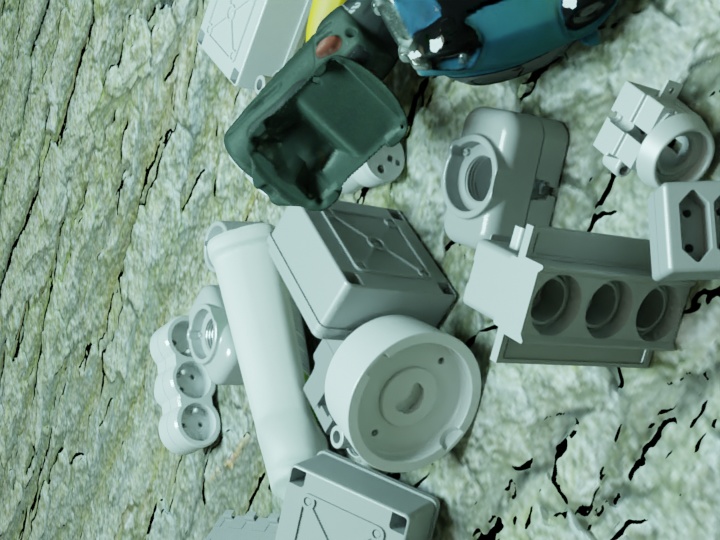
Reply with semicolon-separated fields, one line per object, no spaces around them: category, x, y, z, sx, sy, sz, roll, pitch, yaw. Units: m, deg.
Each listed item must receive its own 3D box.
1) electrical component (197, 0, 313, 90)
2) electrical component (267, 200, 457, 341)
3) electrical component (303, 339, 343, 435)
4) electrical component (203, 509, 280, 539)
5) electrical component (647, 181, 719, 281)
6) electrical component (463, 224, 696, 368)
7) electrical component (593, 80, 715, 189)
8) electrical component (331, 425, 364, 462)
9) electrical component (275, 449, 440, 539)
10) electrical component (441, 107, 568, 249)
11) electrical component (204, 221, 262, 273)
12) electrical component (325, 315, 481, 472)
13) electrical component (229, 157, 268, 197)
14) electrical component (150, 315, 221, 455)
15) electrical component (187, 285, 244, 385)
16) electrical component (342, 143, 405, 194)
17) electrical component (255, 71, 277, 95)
electrical component;-0.099;-0.239;1.025;0.108;0.056;0.108;51;126;44
electrical component;0.000;0.000;0.819;0.056;0.109;0.108;-58;44;29
electrical component;-0.002;0.081;0.861;0.089;0.050;0.055;-60;44;31
electrical component;-0.086;0.248;0.938;0.121;0.063;0.078;-14;33;54
electrical component;0.198;-0.018;0.583;0.075;0.083;0.047;74;-166;-82
electrical component;0.127;0.014;0.630;0.063;0.121;0.078;32;112;54
electrical component;0.176;-0.077;0.637;0.066;0.048;0.055;-66;33;24
electrical component;0.007;0.129;0.834;0.048;0.062;0.048;-10;77;54
electrical component;-0.006;0.208;0.817;0.109;0.056;0.108;19;103;28
electrical component;0.096;-0.061;0.734;0.054;0.059;0.095;23;105;53
electrical component;-0.119;-0.021;1.038;0.055;0.047;0.055;-8;80;54
electrical component;0.026;0.084;0.779;0.060;0.108;0.108;35;115;57
electrical component;-0.074;-0.109;0.979;0.095;0.054;0.059;46;123;46
electrical component;-0.189;0.123;1.115;0.074;0.052;0.138;-31;63;48
electrical component;-0.125;0.062;1.027;0.053;0.059;0.095;-56;45;35
electrical component;0.004;-0.088;0.877;0.055;0.045;0.045;-10;78;53
electrical component;-0.063;-0.161;0.962;0.043;0.062;0.043;-8;80;54
